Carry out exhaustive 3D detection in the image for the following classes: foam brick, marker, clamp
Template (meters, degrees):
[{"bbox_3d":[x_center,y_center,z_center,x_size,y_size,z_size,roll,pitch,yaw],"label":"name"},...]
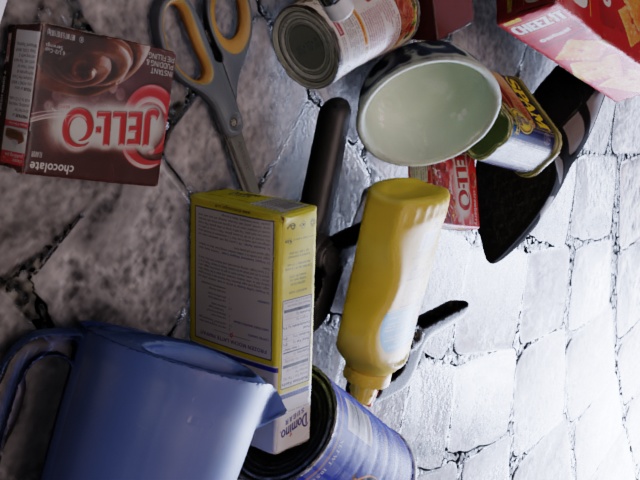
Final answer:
[{"bbox_3d":[0.077,-0.197,0.871,0.052,0.078,0.051,-35,126,-39],"label":"foam brick"},{"bbox_3d":[-0.013,-0.185,0.672,0.020,0.020,0.121,-61,139,-19],"label":"marker"},{"bbox_3d":[-0.006,0.001,0.854,0.209,0.036,0.164,-54,139,-27],"label":"clamp"},{"bbox_3d":[0.073,0.072,0.969,0.171,0.039,0.120,-49,122,-35],"label":"clamp"}]

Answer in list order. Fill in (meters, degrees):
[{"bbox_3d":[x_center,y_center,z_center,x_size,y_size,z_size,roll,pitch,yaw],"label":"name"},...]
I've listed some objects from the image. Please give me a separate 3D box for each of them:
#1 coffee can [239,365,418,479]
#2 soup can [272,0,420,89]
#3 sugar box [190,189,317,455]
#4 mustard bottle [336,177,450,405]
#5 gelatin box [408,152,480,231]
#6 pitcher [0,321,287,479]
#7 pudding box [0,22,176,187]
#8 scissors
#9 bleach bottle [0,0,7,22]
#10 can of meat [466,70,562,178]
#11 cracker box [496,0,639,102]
[{"bbox_3d":[0.003,0.172,0.860,0.140,0.103,0.102,45,66,-46],"label":"coffee can"},{"bbox_3d":[0.020,-0.164,0.820,0.102,0.069,0.068,-36,125,-38],"label":"soup can"},{"bbox_3d":[-0.050,0.057,0.775,0.048,0.093,0.176,-16,112,-47],"label":"sugar box"},{"bbox_3d":[0.054,0.048,0.878,0.096,0.058,0.192,-22,127,-61],"label":"mustard bottle"},{"bbox_3d":[0.113,-0.054,0.972,0.073,0.030,0.089,4,82,-49],"label":"gelatin box"},{"bbox_3d":[-0.137,0.178,0.691,0.144,0.149,0.243,22,85,-65],"label":"pitcher"},{"bbox_3d":[-0.145,-0.083,0.667,0.113,0.039,0.090,2,97,-51],"label":"pudding box"},{"bbox_3d":[-0.059,-0.105,0.782,0.096,0.016,0.201,-54,135,-25],"label":"scissors"},{"bbox_3d":[-0.236,-0.056,0.550,0.102,0.068,0.251,19,87,-53],"label":"bleach bottle"},{"bbox_3d":[0.160,-0.112,0.978,0.083,0.102,0.058,9,134,-47],"label":"can of meat"},{"bbox_3d":[0.253,-0.247,1.019,0.213,0.072,0.164,20,65,-44],"label":"cracker box"}]
